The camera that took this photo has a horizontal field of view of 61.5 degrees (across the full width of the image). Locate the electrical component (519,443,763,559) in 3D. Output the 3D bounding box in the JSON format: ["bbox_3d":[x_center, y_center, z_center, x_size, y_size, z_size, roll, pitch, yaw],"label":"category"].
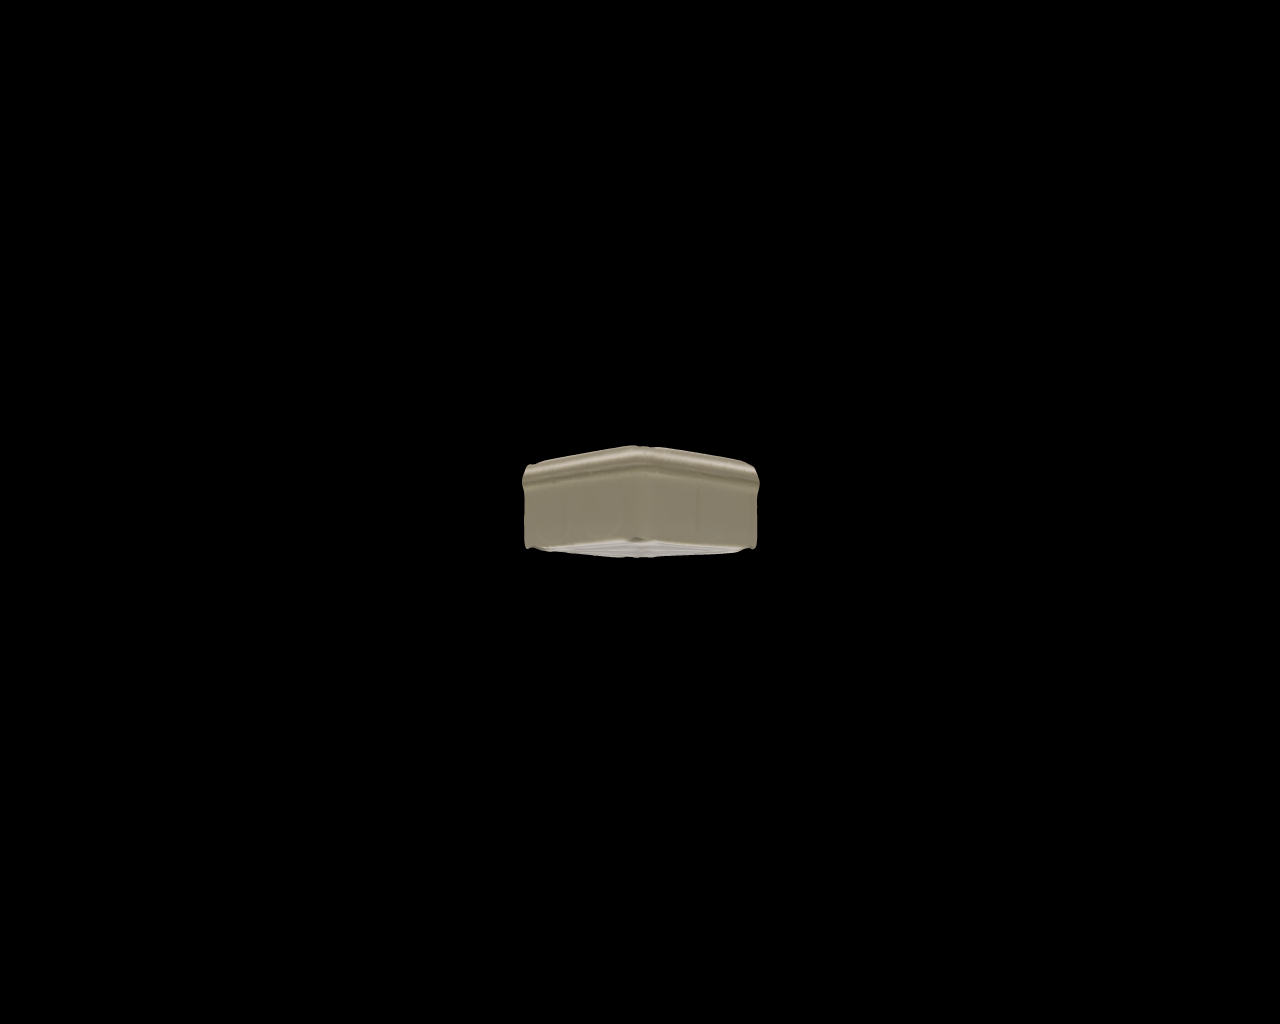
[{"bbox_3d":[0.001,-0.003,0.650,0.108,0.056,0.109,-6,-9,43],"label":"electrical component"}]
